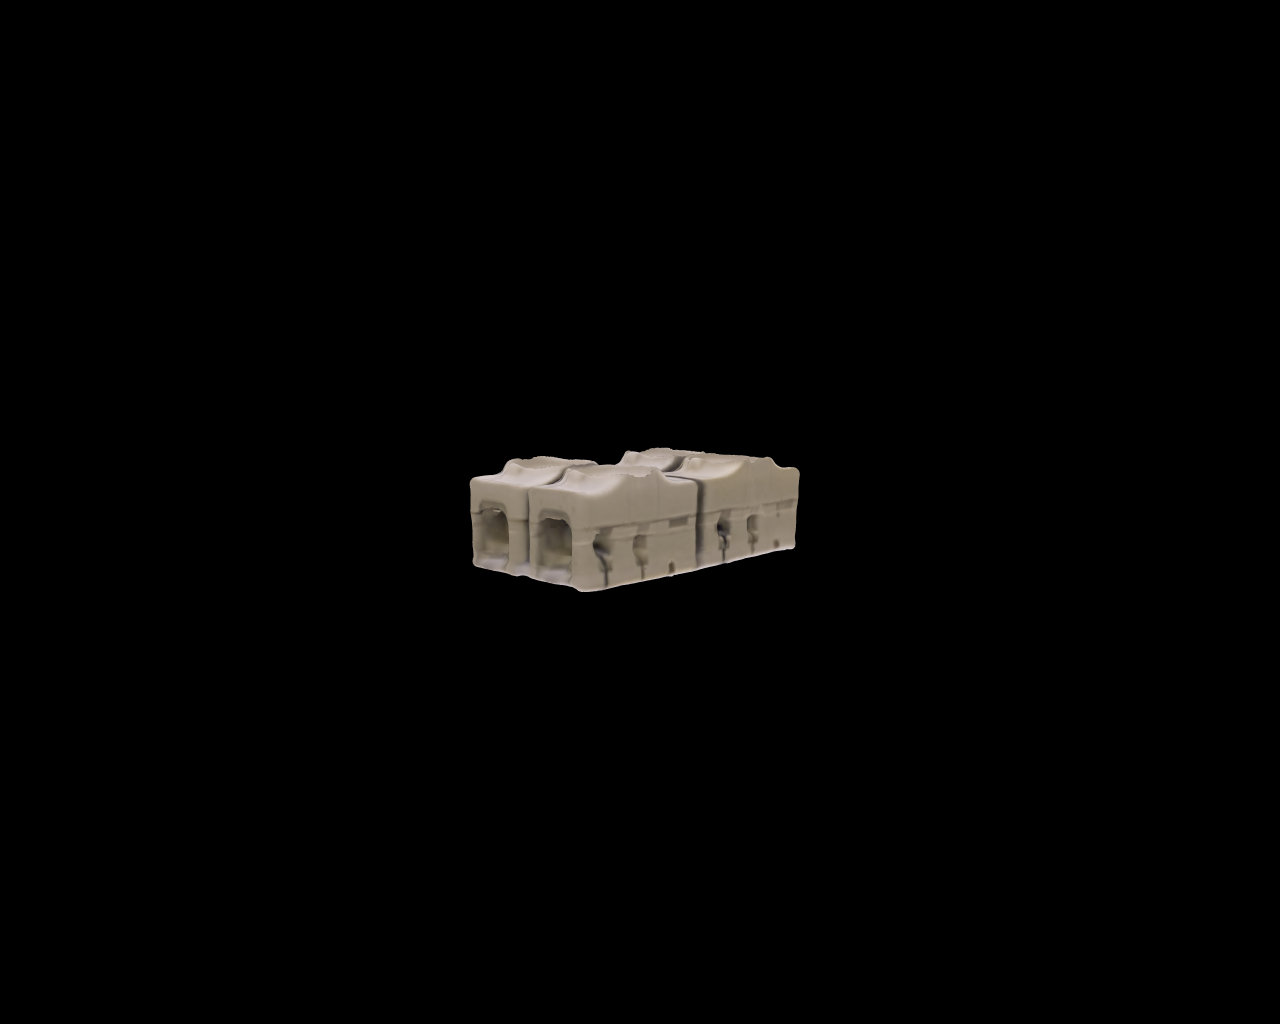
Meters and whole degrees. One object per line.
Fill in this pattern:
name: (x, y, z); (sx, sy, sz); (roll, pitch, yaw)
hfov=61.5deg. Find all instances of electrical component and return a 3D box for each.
electrical component: (0.001, -0.003, 0.650); (0.186, 0.060, 0.105); (-8, 12, -43)
